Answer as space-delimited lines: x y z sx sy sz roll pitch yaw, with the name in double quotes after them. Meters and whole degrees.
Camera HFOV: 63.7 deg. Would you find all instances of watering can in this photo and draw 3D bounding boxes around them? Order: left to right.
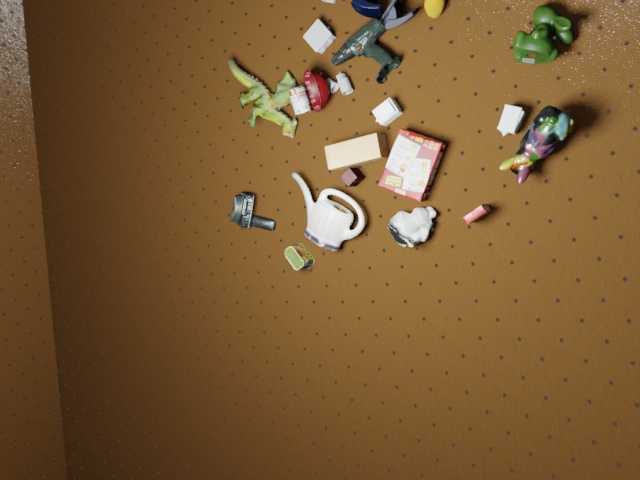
0.006 -0.097 1.930 0.350 0.104 0.222 30 107 22 "watering can"

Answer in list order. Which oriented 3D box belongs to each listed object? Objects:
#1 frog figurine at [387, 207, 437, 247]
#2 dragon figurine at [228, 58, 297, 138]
0.324 -0.056 1.785 0.161 0.120 0.139 -44 60 -14 "frog figurine"
-0.203 -0.582 2.040 0.242 0.122 0.412 -22 84 10 "dragon figurine"
